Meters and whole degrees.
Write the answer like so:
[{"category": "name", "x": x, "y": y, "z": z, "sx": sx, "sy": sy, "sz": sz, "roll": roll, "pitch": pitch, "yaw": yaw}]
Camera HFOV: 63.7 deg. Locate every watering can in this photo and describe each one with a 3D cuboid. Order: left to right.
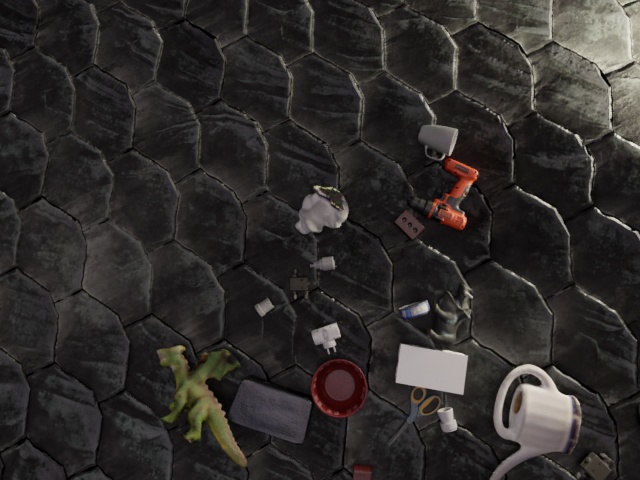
[{"category": "watering can", "x": 0.576, "y": 0.521, "z": 1.394, "sx": 0.224, "sy": 0.103, "sz": 0.350, "roll": 13, "pitch": 83, "yaw": 6}]

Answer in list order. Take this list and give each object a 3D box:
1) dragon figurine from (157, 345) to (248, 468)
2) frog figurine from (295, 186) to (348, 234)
[{"category": "dragon figurine", "x": -0.317, "y": 0.431, "z": 1.464, "sx": 0.413, "sy": 0.120, "sz": 0.245, "roll": 23, "pitch": 80, "yaw": 22}, {"category": "frog figurine", "x": 0.005, "y": -0.078, "z": 1.550, "sx": 0.137, "sy": 0.125, "sz": 0.156, "roll": 33, "pitch": 123, "yaw": 0}]
